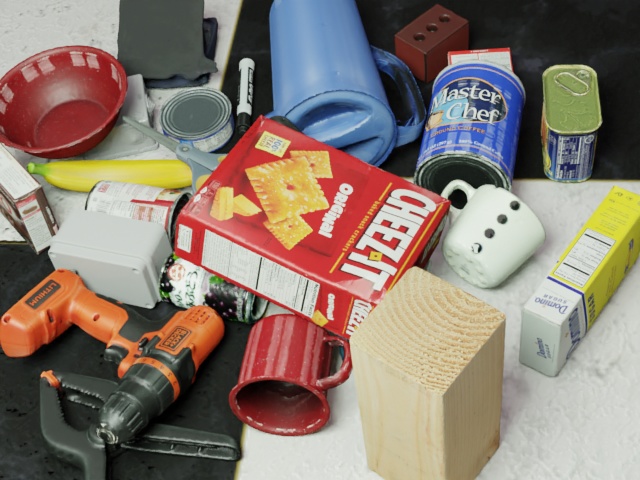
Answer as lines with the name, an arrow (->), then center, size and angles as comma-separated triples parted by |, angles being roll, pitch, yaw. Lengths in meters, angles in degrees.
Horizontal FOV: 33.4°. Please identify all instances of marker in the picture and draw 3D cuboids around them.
marker -> -0.090, -0.171, 1.280 | 0.020, 0.020, 0.121 | -4, 51, 5

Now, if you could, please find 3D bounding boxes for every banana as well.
banana -> -0.221, -0.071, 1.192 | 0.197, 0.037, 0.069 | -1, 7, -2

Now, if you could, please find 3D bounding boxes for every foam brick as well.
foam brick -> 0.135, -0.236, 1.280 | 0.078, 0.051, 0.053 | -39, 57, -22

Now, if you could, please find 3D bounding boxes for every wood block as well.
wood block -> 0.092, 0.131, 0.889 | 0.090, 0.206, 0.090 | 29, 60, 27

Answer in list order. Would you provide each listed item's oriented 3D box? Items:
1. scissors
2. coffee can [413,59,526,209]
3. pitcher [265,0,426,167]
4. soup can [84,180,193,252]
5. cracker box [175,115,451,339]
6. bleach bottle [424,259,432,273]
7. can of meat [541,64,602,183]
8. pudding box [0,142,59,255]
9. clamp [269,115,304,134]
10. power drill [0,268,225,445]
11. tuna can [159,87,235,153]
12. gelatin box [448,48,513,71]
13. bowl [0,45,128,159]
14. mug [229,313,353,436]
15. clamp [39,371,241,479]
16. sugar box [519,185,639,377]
scissors -> -0.145, -0.079, 1.122 | 0.202, 0.016, 0.096 | 18, 46, 16
coffee can -> 0.161, -0.109, 1.140 | 0.103, 0.103, 0.140 | 6, 52, 13
pitcher -> 0.015, -0.190, 1.220 | 0.145, 0.149, 0.243 | -32, 42, 24
soup can -> -0.193, -0.025, 1.145 | 0.102, 0.068, 0.068 | 9, 53, 16
cracker box -> -0.005, -0.013, 1.014 | 0.214, 0.072, 0.164 | 25, 49, 13
bleach bottle -> -0.007, 0.001, 1.103 | 0.251, 0.068, 0.102 | 12, 51, 14
can of meat -> 0.268, -0.124, 1.149 | 0.057, 0.084, 0.102 | 0, 51, 8
pudding box -> -0.335, -0.051, 1.171 | 0.039, 0.090, 0.114 | -37, 56, -22
clamp -> 0.010, -0.066, 1.122 | 0.171, 0.120, 0.039 | 13, 47, 12
power drill -> -0.209, 0.106, 1.022 | 0.188, 0.057, 0.184 | 20, 37, 18
tuna can -> -0.144, -0.139, 1.252 | 0.086, 0.034, 0.086 | -4, 51, 5
gelatin box -> 0.188, -0.181, 1.242 | 0.073, 0.030, 0.089 | -4, 54, 5
bowl -> -0.288, -0.144, 1.200 | 0.162, 0.055, 0.162 | -5, 54, 7
mug -> -0.022, 0.119, 0.985 | 0.117, 0.093, 0.081 | -18, 40, 27
clamp -> -0.200, 0.193, 0.985 | 0.210, 0.036, 0.164 | 28, 51, 28
sugar box -> 0.252, 0.039, 1.015 | 0.048, 0.093, 0.176 | 25, 59, 25
